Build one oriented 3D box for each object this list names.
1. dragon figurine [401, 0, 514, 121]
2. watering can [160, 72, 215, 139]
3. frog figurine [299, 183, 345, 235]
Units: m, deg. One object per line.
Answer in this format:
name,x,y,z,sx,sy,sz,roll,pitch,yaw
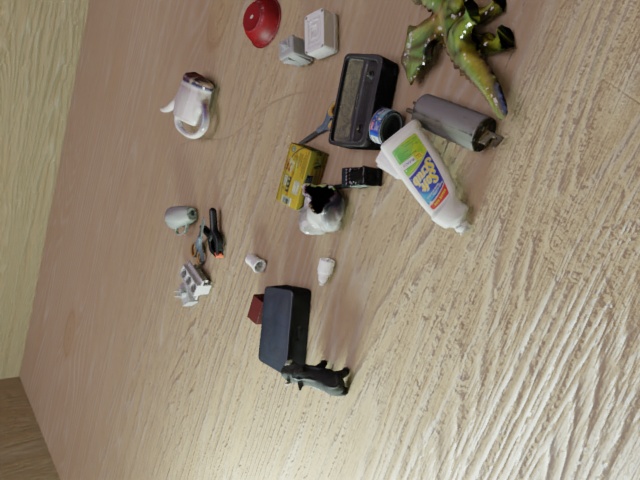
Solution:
dragon figurine,0.272,-0.413,1.103,0.240,0.122,0.415,-21,68,56
watering can,-0.486,-0.503,1.869,0.352,0.104,0.221,38,113,40
frog figurine,0.004,-0.068,1.356,0.139,0.124,0.155,43,154,29
